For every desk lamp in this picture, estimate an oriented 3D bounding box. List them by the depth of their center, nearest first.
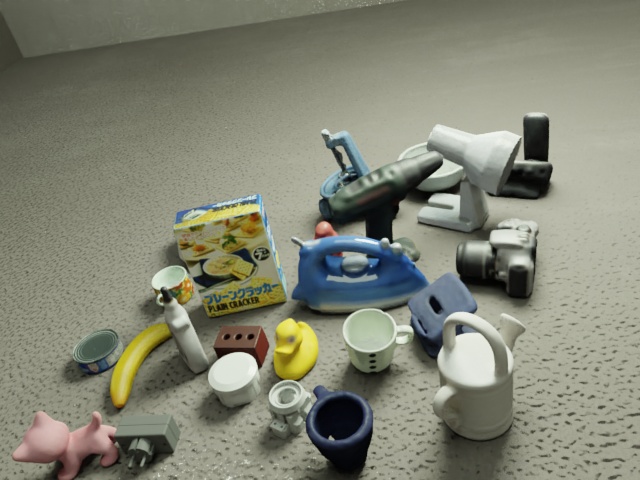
[{"bbox_3d":[0.295,-0.126,1.147,0.202,0.214,0.118,13,43,31],"label":"desk lamp"}]

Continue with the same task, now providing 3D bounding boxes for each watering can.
[{"bbox_3d":[0.214,0.169,0.782,0.100,0.194,0.173,8,40,27],"label":"watering can"}]

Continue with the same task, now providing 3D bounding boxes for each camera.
[{"bbox_3d":[0.320,0.019,1.037,0.136,0.101,0.143,3,38,22],"label":"camera"}]

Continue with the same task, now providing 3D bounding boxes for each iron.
[{"bbox_3d":[0.071,0.045,1.044,0.257,0.142,0.118,-4,36,13],"label":"iron"}]

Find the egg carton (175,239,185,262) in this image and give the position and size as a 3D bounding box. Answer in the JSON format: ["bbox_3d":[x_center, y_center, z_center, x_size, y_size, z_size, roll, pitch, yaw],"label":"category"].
[{"bbox_3d":[-0.268,-0.005,1.282,0.107,0.069,0.150,-19,36,-8],"label":"egg carton"}]

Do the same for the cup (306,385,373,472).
[{"bbox_3d":[0.026,0.265,0.794,0.092,0.095,0.117,-25,37,-16],"label":"cup"}]

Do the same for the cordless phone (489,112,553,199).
[{"bbox_3d":[0.420,-0.190,1.221,0.147,0.185,0.094,4,39,23],"label":"cordless phone"}]

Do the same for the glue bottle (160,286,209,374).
[{"bbox_3d":[-0.237,0.146,0.973,0.037,0.173,0.077,-29,38,-21],"label":"glue bottle"}]

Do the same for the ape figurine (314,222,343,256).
[{"bbox_3d":[0.011,0.004,1.162,0.077,0.092,0.076,20,47,38],"label":"ape figurine"}]

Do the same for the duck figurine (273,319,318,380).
[{"bbox_3d":[-0.046,0.169,0.957,0.077,0.086,0.105,3,38,21],"label":"duck figurine"}]

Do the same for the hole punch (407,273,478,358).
[{"bbox_3d":[0.200,0.121,0.942,0.101,0.091,0.108,-18,36,-7],"label":"hole punch"}]

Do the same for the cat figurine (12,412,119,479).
[{"bbox_3d":[-0.381,0.298,0.856,0.128,0.118,0.067,-21,36,-11],"label":"cat figurine"}]

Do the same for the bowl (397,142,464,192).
[{"bbox_3d":[0.264,-0.160,1.324,0.167,0.075,0.167,-8,35,6],"label":"bowl"}]

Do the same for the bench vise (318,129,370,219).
[{"bbox_3d":[0.086,-0.151,1.242,0.207,0.220,0.121,-15,35,-3],"label":"bench vise"}]

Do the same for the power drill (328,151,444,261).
[{"bbox_3d":[0.135,-0.052,1.100,0.229,0.209,0.075,-18,36,-6],"label":"power drill"}]
